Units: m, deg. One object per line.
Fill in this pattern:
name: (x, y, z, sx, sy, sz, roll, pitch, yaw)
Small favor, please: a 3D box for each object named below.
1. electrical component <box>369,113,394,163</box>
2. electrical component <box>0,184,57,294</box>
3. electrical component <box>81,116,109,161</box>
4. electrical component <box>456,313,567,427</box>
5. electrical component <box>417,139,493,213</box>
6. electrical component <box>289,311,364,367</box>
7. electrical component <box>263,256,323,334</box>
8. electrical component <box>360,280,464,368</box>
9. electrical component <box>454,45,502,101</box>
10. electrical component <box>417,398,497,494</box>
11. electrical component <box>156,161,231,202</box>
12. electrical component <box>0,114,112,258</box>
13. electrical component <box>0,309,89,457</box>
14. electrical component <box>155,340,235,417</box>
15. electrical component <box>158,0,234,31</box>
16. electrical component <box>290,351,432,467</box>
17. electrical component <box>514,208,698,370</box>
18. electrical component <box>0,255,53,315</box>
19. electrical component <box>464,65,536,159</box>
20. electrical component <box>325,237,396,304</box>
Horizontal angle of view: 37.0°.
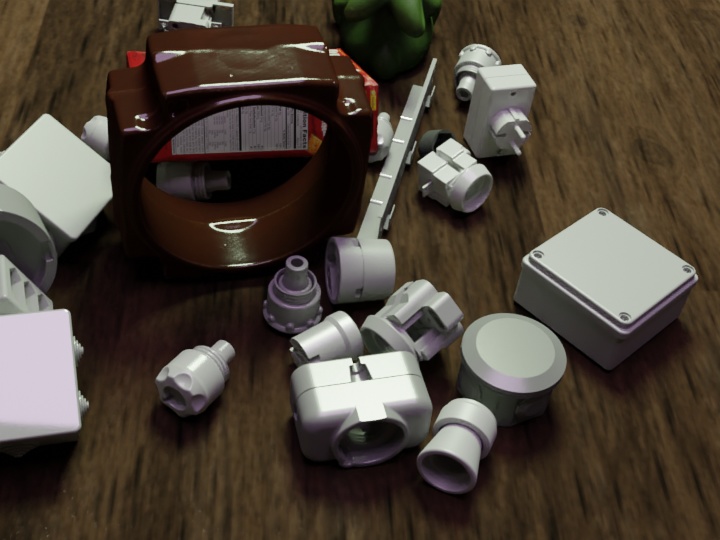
electrical component: (0.016, -0.132, 1.042, 0.035, 0.035, 0.061, 15, 42, 7)
electrical component: (-0.293, -0.018, 0.825, 0.108, 0.108, 0.060, -11, 41, -20)
electrical component: (-0.223, -0.115, 0.987, 0.061, 0.035, 0.035, 29, 47, 17)
electrical component: (0.114, 0.076, 0.827, 0.080, 0.051, 0.080, 4, 44, -4)
electrical component: (0.089, -0.084, 0.993, 0.066, 0.048, 0.055, -37, 56, -23)
electrical component: (-0.027, 0.059, 0.833, 0.046, 0.040, 0.040, -25, 53, -24)
electrical component: (-0.052, 0.016, 0.855, 0.048, 0.062, 0.048, 4, 44, -4)
electrical component: (0.038, 0.047, 0.834, 0.057, 0.078, 0.058, -40, 99, -20)
electrical component: (0.118, -0.202, 1.124, 0.048, 0.048, 0.062, 20, 51, 11)
electrical component: (0.071, 0.126, 0.773, 0.045, 0.045, 0.055, 21, 44, 13)
electrical component: (-0.146, -0.078, 0.948, 0.062, 0.043, 0.043, -2, 43, 4)
electrical component: (-0.259, -0.067, 0.897, 0.100, 0.048, 0.099, 40, 44, -11)
electrical component: (-0.242, 0.080, 0.748, 0.100, 0.048, 0.099, -6, 72, -14)
electrical component: (-0.118, 0.076, 0.797, 0.043, 0.043, 0.062, 27, 45, 19)
electrical component: (-0.177, -0.262, 1.142, 0.081, 0.042, 0.063, 8, 47, 0)
electrical component: (0.001, 0.102, 0.778, 0.095, 0.053, 0.059, -7, 45, -12)
electrical component: (0.205, 0.013, 0.903, 0.109, 0.056, 0.109, -30, 55, -33)
electrical component: (-0.278, 0.039, 0.801, 0.077, 0.065, 0.047, -27, 47, 5)
electrical component: (0.141, -0.141, 1.035, 0.047, 0.083, 0.075, -8, 46, -17)
electrical component: (0.000, 0.000, 0.888, 0.047, 0.055, 0.055, -1, 44, -15)
